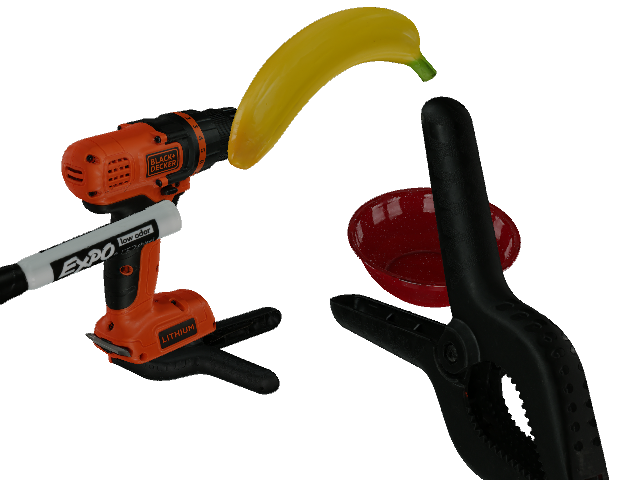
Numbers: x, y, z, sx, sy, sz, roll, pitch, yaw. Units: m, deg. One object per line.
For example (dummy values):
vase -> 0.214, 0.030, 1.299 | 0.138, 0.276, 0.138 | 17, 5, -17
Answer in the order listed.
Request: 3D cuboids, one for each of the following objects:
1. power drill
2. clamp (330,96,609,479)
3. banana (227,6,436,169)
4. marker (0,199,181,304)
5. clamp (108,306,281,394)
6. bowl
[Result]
power drill -> -0.123, -0.009, 0.854 | 0.057, 0.188, 0.184 | 17, 25, 37
clamp -> 0.078, 0.043, 0.526 | 0.036, 0.165, 0.210 | -8, 44, -30
banana -> 0.007, -0.112, 0.707 | 0.197, 0.069, 0.037 | -29, 9, -35
marker -> -0.129, 0.007, 0.565 | 0.120, 0.020, 0.020 | -25, 13, -31
clamp -> -0.115, 0.098, 1.026 | 0.171, 0.039, 0.120 | 7, 26, 6
bowl -> 0.105, 0.014, 1.010 | 0.162, 0.055, 0.162 | 0, 36, -1
